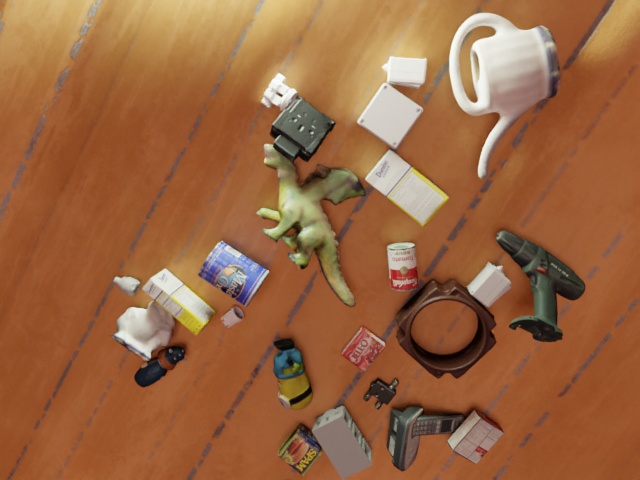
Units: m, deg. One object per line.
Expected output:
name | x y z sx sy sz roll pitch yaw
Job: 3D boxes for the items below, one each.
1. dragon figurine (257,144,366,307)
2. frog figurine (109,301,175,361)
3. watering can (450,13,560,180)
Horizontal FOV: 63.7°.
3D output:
dragon figurine | 0.004 -0.061 1.208 0.410 0.123 0.242 43 94 -3
frog figurine | -0.434 0.213 1.315 0.138 0.120 0.162 31 66 8
watering can | 0.405 -0.319 1.111 0.224 0.105 0.345 -12 98 7
